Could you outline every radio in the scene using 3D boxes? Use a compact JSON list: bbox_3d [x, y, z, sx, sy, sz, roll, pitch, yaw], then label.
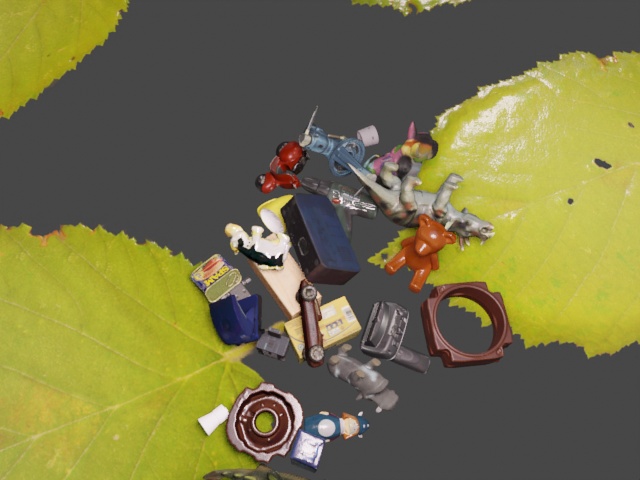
[{"bbox_3d":[-0.003,-0.004,1.308,0.131,0.073,0.230,4,52,-43],"label":"radio"}]

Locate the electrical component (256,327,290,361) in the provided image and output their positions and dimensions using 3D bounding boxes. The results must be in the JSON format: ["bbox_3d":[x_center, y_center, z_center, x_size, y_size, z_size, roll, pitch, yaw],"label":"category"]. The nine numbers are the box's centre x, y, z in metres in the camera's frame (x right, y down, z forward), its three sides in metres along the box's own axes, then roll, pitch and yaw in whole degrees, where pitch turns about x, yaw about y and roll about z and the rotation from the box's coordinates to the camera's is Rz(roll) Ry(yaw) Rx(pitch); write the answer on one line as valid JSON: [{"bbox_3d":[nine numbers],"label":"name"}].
[{"bbox_3d":[-0.110,0.247,1.280,0.075,0.119,0.048,18,67,2],"label":"electrical component"}]

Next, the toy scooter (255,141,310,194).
[{"bbox_3d":[-0.086,-0.195,1.489,0.135,0.075,0.184,20,67,39],"label":"toy scooter"}]

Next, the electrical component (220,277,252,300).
[{"bbox_3d":[-0.207,0.137,1.377,0.094,0.021,0.063,-37,73,-19],"label":"electrical component"}]

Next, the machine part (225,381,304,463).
[{"bbox_3d":[-0.126,0.419,1.237,0.179,0.056,0.179,1,66,-2],"label":"machine part"}]

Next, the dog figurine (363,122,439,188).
[{"bbox_3d":[0.214,-0.221,1.459,0.192,0.219,0.108,-1,62,-5],"label":"dog figurine"}]

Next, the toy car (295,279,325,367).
[{"bbox_3d":[-0.019,0.191,1.240,0.053,0.089,0.202,-4,77,-11],"label":"toy car"}]

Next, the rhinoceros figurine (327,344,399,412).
[{"bbox_3d":[0.097,0.330,1.264,0.190,0.112,0.073,30,38,23],"label":"rhinoceros figurine"}]

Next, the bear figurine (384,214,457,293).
[{"bbox_3d":[0.256,0.033,1.358,0.120,0.195,0.132,38,70,9],"label":"bear figurine"}]

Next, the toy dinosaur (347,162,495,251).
[{"bbox_3d":[0.249,-0.088,1.404,0.405,0.192,0.131,11,26,-4],"label":"toy dinosaur"}]

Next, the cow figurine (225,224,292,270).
[{"bbox_3d":[-0.160,0.019,1.312,0.167,0.068,0.098,14,73,5],"label":"cow figurine"}]

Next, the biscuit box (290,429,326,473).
[{"bbox_3d":[-0.026,0.452,1.146,0.059,0.202,0.063,18,65,6],"label":"biscuit box"}]

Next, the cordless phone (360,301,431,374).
[{"bbox_3d":[0.203,0.241,1.336,0.184,0.088,0.146,24,65,-5],"label":"cordless phone"}]

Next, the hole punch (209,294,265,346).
[{"bbox_3d":[-0.201,0.189,1.277,0.092,0.142,0.116,13,64,-43],"label":"hole punch"}]

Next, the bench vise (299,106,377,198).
[{"bbox_3d":[0.057,-0.228,1.450,0.129,0.223,0.241,-52,54,11],"label":"bench vise"}]

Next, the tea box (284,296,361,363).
[{"bbox_3d":[0.005,0.221,1.327,0.170,0.068,0.098,-22,69,-12],"label":"tea box"}]

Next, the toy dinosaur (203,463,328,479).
[{"bbox_3d":[-0.019,0.547,1.109,0.472,0.198,0.105,13,69,4],"label":"toy dinosaur"}]

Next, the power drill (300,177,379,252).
[{"bbox_3d":[0.036,-0.062,1.459,0.232,0.086,0.207,14,59,2],"label":"power drill"}]

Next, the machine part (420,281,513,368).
[{"bbox_3d":[0.365,0.209,1.345,0.201,0.087,0.201,-3,66,-7],"label":"machine part"}]

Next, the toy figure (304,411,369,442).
[{"bbox_3d":[0.041,0.432,1.242,0.154,0.058,0.064,-1,104,-6],"label":"toy figure"}]
